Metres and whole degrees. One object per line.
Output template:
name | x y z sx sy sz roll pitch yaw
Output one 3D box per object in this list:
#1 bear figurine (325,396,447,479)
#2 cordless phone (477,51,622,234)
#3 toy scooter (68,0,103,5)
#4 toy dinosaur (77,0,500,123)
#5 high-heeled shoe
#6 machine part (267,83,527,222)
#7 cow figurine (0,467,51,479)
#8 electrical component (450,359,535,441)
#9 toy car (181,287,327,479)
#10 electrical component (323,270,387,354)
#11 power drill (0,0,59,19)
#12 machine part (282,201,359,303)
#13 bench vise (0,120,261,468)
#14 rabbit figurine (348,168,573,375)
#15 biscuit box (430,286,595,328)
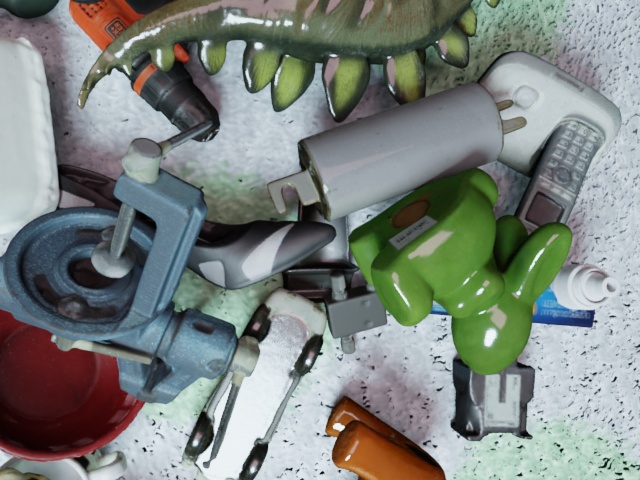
bear figurine | 0.026 0.267 0.495 0.132 0.120 0.196 34 89 -2
cordless phone | 0.197 -0.077 0.534 0.146 0.089 0.184 27 78 -6
toy scooter | -0.147 -0.270 0.454 0.184 0.075 0.135 -6 54 16
toy dinosaur | 0.020 -0.209 0.484 0.471 0.105 0.198 -9 110 -14
high-heeled shoe | -0.120 -0.027 0.483 0.249 0.086 0.145 -15 110 12
machine part | 0.070 -0.080 0.479 0.243 0.079 0.079 -20 91 -7
cow figurine | -0.263 0.201 0.359 0.068 0.167 0.098 8 72 35
electrical component | 0.177 0.142 0.552 0.075 0.048 0.119 -1 87 -8
toy car | -0.061 0.143 0.512 0.073 0.056 0.201 27 91 -5
electrical component | 0.038 0.069 0.534 0.063 0.021 0.093 -13 114 -9
power drill | -0.290 -0.340 0.492 0.207 0.086 0.232 -38 95 -11
machine part | -0.001 -0.002 0.535 0.084 0.039 0.138 3 98 -3
bench vise | -0.131 0.032 0.399 0.224 0.240 0.129 30 40 -2
rabbit figurine | 0.129 0.033 0.467 0.159 0.121 0.170 -39 111 -7
biscuit box | 0.174 0.050 0.548 0.203 0.063 0.059 6 86 -8
